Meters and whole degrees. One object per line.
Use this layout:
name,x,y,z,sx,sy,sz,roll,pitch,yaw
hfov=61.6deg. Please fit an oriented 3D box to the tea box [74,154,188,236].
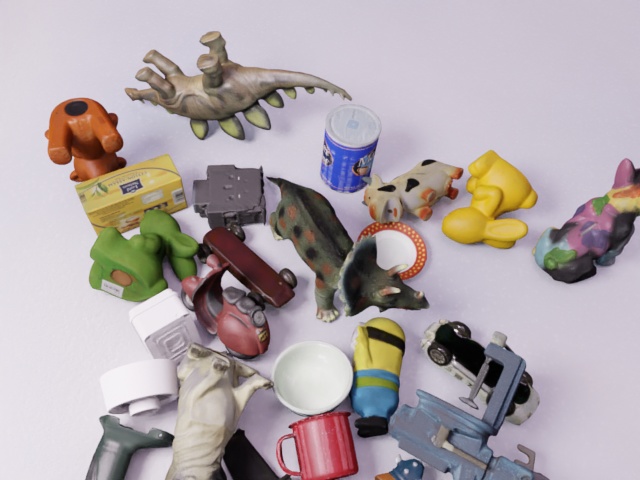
tea box,-0.332,-0.076,0.958,0.170,0.098,0.068,-22,63,-19

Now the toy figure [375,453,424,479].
toy figure,0.083,0.358,0.744,0.154,0.057,0.064,-26,70,-25

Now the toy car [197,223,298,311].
toy car,-0.126,0.048,0.922,0.202,0.053,0.089,39,53,22

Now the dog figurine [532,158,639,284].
dog figurine,0.487,-0.034,0.928,0.191,0.219,0.108,-22,59,-18

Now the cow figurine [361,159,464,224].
cow figurine,0.164,-0.093,1.010,0.127,0.085,0.195,31,50,35

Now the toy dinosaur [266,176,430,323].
toy dinosaur,-0.001,-0.009,0.888,0.131,0.192,0.405,-29,66,-23

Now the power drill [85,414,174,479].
power drill,-0.266,0.352,0.713,0.232,0.086,0.207,15,66,8

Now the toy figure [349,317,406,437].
toy figure,0.088,0.206,0.827,0.089,0.082,0.180,11,53,-11

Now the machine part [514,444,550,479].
machine part,0.262,0.399,0.720,0.079,0.079,0.243,20,57,8

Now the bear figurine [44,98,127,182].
bear figurine,-0.400,-0.146,0.938,0.120,0.195,0.132,-16,59,-19

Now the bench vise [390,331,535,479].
bench vise,0.222,0.244,0.730,0.224,0.128,0.240,19,74,36

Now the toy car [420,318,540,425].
toy car,0.252,0.204,0.853,0.202,0.056,0.073,38,57,21

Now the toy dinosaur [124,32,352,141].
toy dinosaur,-0.180,-0.287,1.024,0.472,0.198,0.105,1,58,24

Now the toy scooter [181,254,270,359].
toy scooter,-0.146,0.097,0.839,0.184,0.135,0.075,36,43,18

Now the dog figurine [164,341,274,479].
dog figurine,-0.170,0.251,0.744,0.121,0.172,0.190,29,79,-19

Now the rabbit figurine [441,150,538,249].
rabbit figurine,0.309,-0.052,1.004,0.173,0.122,0.162,-41,78,-11

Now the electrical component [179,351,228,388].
electrical component,-0.183,0.209,0.835,0.094,0.021,0.063,-17,61,-13

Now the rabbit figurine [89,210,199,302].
rabbit figurine,-0.280,0.011,0.900,0.159,0.121,0.170,18,43,2

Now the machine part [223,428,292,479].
machine part,-0.092,0.331,0.758,0.084,0.039,0.139,-39,70,-16

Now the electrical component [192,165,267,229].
electrical component,-0.168,-0.081,0.998,0.134,0.058,0.115,-4,56,-8
